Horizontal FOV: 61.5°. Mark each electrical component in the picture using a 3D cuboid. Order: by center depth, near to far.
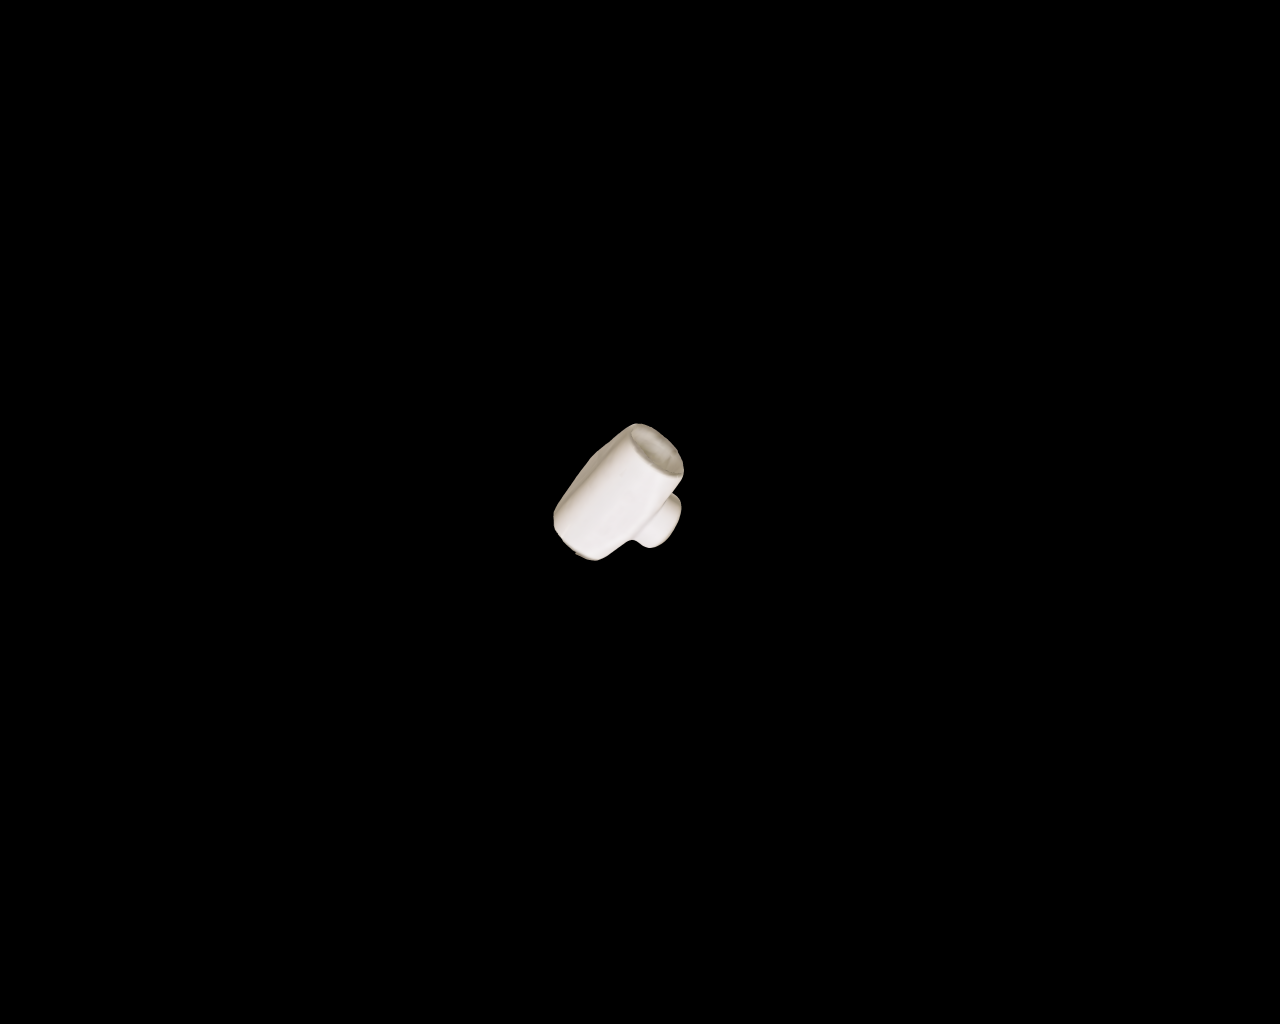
[{"bbox_3d":[0.001,-0.003,0.650,0.079,0.077,0.044,33,28,-20],"label":"electrical component"}]
